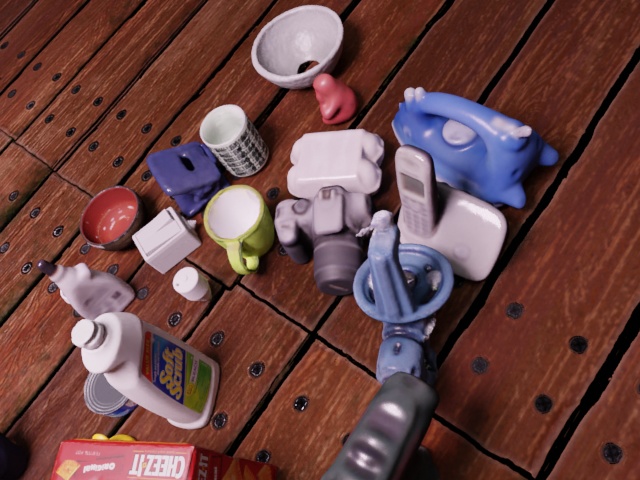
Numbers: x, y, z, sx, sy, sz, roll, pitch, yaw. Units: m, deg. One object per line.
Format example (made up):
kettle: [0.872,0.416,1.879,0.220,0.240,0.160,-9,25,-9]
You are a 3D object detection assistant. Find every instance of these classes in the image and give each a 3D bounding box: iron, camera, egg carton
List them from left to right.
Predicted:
camera: [0.007,0.003,0.796,0.143,0.101,0.137,-8,61,16]
egg carton: [0.024,-0.111,0.869,0.150,0.070,0.107,-2,63,19]
iron: [0.188,-0.152,0.788,0.257,0.142,0.119,32,78,30]

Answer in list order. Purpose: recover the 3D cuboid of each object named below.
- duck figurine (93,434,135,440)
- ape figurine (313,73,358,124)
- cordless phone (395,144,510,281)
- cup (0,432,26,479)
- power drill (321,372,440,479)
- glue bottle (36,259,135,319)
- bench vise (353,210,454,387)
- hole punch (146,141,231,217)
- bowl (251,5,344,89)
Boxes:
duck figurine: [-0.289,0.306,0.753,0.077,0.086,0.104,-4,63,18]
ape figurine: [0.018,-0.233,0.922,0.076,0.092,0.078,9,67,24]
cordless phone: [0.158,-0.037,0.713,0.147,0.185,0.094,25,74,29]
cup: [-0.466,0.300,0.815,0.091,0.095,0.118,-2,63,19]
power drill: [0.058,0.255,0.581,0.075,0.209,0.230,20,72,28]
glue bottle: [-0.353,0.068,0.849,0.078,0.173,0.037,-45,58,-7]
bench vise: [0.100,0.074,0.655,0.121,0.220,0.207,-18,59,11]
hole punch: [-0.217,-0.113,0.944,0.101,0.091,0.108,-37,57,-1]
bowl: [-0.030,-0.321,0.996,0.167,0.075,0.167,-8,61,16]
